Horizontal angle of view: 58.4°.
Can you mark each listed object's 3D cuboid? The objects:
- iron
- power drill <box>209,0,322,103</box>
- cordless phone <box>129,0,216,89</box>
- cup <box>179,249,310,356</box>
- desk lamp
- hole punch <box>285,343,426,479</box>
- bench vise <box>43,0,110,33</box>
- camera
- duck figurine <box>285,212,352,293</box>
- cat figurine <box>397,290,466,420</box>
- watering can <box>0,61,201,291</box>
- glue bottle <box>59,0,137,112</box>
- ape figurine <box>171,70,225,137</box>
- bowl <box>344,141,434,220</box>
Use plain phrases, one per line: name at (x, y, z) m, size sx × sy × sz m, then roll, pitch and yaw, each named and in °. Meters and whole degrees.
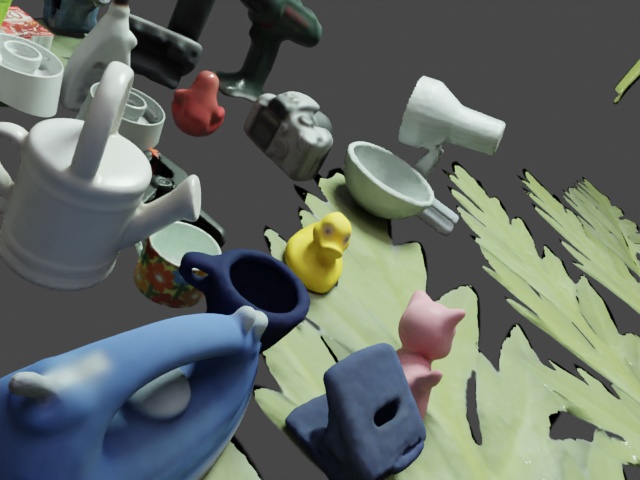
iron at (-0.107, 0.097, 0.385) m, size 0.118 × 0.141 × 0.259 m, roll 45°, pitch 30°, yaw 19°
power drill at (-0.110, -0.352, 1.000) m, size 0.230 × 0.208 × 0.075 m, roll 0°, pitch 43°, yaw -46°
cordless phone at (-0.241, -0.345, 0.879) m, size 0.148 × 0.185 × 0.094 m, roll 14°, pitch 34°, yaw -32°
cup at (-0.080, 0.065, 0.511) m, size 0.118 × 0.095 × 0.091 m, roll 25°, pitch 29°, yaw -15°
desk lamp at (0.212, -0.154, 1.021) m, size 0.203 × 0.213 × 0.118 m, roll 37°, pitch 29°, yaw 7°
hole punch at (0.045, 0.156, 0.503) m, size 0.101 × 0.091 × 0.109 m, roll 47°, pitch 31°, yaw 23°
bench vise at (-0.369, -0.440, 0.858) m, size 0.207 × 0.219 × 0.122 m, roll 35°, pitch 28°, yaw 2°
camera at (-0.026, -0.179, 0.933) m, size 0.143 × 0.100 × 0.137 m, roll 46°, pitch 31°, yaw 22°
duck figurine at (0.006, 0.003, 0.704) m, size 0.078 × 0.086 × 0.104 m, roll 24°, pitch 30°, yaw -17°
cat figurine at (0.107, 0.116, 0.599) m, size 0.067 × 0.117 × 0.128 m, roll 29°, pitch 29°, yaw -8°
watering can at (-0.188, -0.057, 0.484) m, size 0.173 × 0.194 × 0.100 m, roll 10°, pitch 36°, yaw -36°
glue bottle at (-0.261, -0.235, 0.703) m, size 0.078 × 0.173 × 0.037 m, roll -2°, pitch 44°, yaw -47°
ape figurine at (-0.171, -0.201, 0.827) m, size 0.078 × 0.092 × 0.076 m, roll 29°, pitch 29°, yaw -8°
bowl at (0.101, -0.086, 0.948) m, size 0.168 × 0.074 × 0.167 m, roll 25°, pitch 30°, yaw -15°
